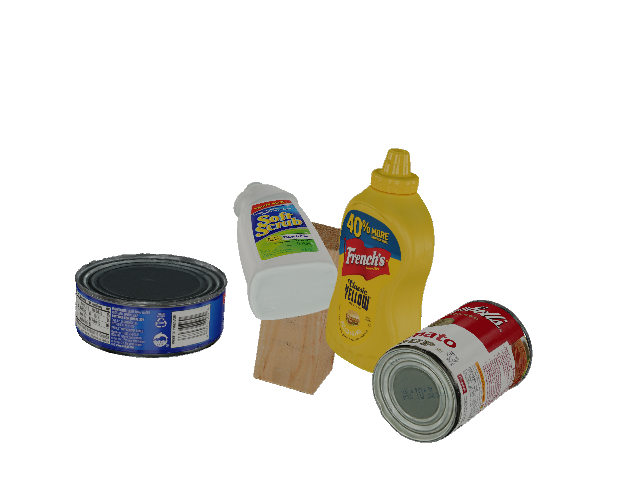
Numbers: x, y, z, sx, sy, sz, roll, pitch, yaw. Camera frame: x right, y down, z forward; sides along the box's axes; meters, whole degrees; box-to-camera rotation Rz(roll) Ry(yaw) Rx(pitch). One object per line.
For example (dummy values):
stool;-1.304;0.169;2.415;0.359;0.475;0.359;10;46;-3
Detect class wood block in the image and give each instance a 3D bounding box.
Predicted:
wood block;-0.023;0.086;1.430;0.090;0.206;0.090;14;20;13

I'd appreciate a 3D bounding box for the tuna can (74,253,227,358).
tuna can;-0.097;0.036;0.610;0.086;0.034;0.086;4;17;-1

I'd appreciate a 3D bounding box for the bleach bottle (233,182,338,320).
bleach bottle;-0.057;-0.003;1.232;0.102;0.068;0.251;-8;29;-13

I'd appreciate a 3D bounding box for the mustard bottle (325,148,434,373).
mustard bottle;0.055;0.015;0.928;0.058;0.192;0.096;-5;21;-37

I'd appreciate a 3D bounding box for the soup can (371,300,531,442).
soup can;0.089;0.087;0.719;0.069;0.068;0.102;0;14;38
